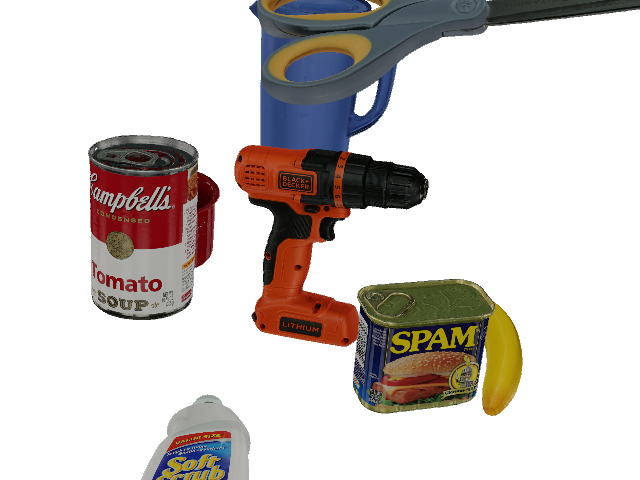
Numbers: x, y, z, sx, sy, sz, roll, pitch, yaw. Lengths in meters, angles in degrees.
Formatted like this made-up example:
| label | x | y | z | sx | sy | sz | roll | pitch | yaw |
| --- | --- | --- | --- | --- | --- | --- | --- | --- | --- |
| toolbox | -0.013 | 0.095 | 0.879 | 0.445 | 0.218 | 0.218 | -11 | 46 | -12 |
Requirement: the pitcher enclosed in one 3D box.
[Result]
| label | x | y | z | sx | sy | sz | roll | pitch | yaw |
| --- | --- | --- | --- | --- | --- | --- | --- | --- | --- |
| pitcher | -0.004 | -0.181 | 1.317 | 0.144 | 0.243 | 0.149 | -10 | 29 | -28 |

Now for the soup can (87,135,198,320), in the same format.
| label | x | y | z | sx | sy | sz | roll | pitch | yaw |
| --- | --- | --- | --- | --- | --- | --- | --- | --- | --- |
| soup can | -0.114 | -0.009 | 0.683 | 0.068 | 0.102 | 0.068 | 4 | 24 | -2 |

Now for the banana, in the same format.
| label | x | y | z | sx | sy | sz | roll | pitch | yaw |
| --- | --- | --- | --- | --- | --- | --- | --- | --- | --- |
| banana | 0.180 | 0.112 | 1.144 | 0.069 | 0.037 | 0.198 | -24 | 35 | 3 |

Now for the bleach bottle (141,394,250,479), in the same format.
| label | x | y | z | sx | sy | sz | roll | pitch | yaw |
| --- | --- | --- | --- | --- | --- | --- | --- | --- | --- |
| bleach bottle | -0.111 | 0.208 | 0.897 | 0.102 | 0.068 | 0.251 | -2 | 24 | -1 |

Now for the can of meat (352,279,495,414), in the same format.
| label | x | y | z | sx | sy | sz | roll | pitch | yaw |
| --- | --- | --- | --- | --- | --- | --- | --- | --- | --- |
| can of meat | 0.077 | 0.082 | 0.822 | 0.102 | 0.084 | 0.057 | -3 | 28 | -16 |

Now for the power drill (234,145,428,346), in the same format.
| label | x | y | z | sx | sy | sz | roll | pitch | yaw |
| --- | --- | --- | --- | --- | --- | --- | --- | --- | --- |
| power drill | 0.007 | 0.004 | 1.021 | 0.184 | 0.188 | 0.057 | 9 | 21 | 16 |

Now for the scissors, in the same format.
| label | x | y | z | sx | sy | sz | roll | pitch | yaw |
| --- | --- | --- | --- | --- | --- | --- | --- | --- | --- |
| scissors | 0.058 | -0.095 | 0.505 | 0.202 | 0.096 | 0.016 | 9 | -38 | 20 |

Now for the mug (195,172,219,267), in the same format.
| label | x | y | z | sx | sy | sz | roll | pitch | yaw |
| --- | --- | --- | --- | --- | --- | --- | --- | --- | --- |
| mug | -0.165 | -0.015 | 1.158 | 0.093 | 0.081 | 0.117 | 27 | 41 | 28 |
